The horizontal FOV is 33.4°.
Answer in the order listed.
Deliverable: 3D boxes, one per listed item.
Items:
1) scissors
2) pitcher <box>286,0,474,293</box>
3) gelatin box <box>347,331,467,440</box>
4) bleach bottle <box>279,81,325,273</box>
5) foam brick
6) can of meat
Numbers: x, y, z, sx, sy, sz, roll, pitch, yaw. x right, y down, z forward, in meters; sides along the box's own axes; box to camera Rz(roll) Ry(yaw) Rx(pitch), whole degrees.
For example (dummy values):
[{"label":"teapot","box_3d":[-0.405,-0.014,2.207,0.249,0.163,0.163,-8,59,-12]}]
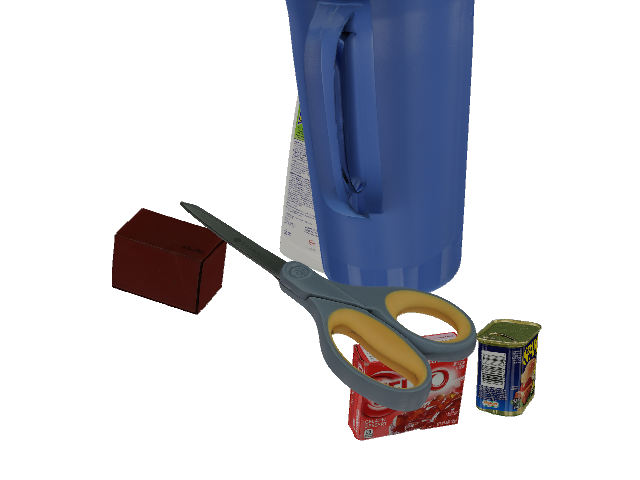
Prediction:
[{"label":"scissors","box_3d":[0.008,0.022,0.599,0.096,0.016,0.202,-13,40,-30]},{"label":"pitcher","box_3d":[0.043,-0.078,0.767,0.149,0.243,0.145,-14,29,-17]},{"label":"gelatin box","box_3d":[0.068,0.114,0.835,0.089,0.073,0.030,-6,29,-18]},{"label":"bleach bottle","box_3d":[0.013,-0.096,1.131,0.103,0.251,0.067,22,24,40]},{"label":"foam brick","box_3d":[-0.121,0.016,0.856,0.078,0.051,0.053,17,30,13]},{"label":"can of meat","box_3d":[0.207,0.140,1.180,0.058,0.084,0.102,6,10,23]}]
